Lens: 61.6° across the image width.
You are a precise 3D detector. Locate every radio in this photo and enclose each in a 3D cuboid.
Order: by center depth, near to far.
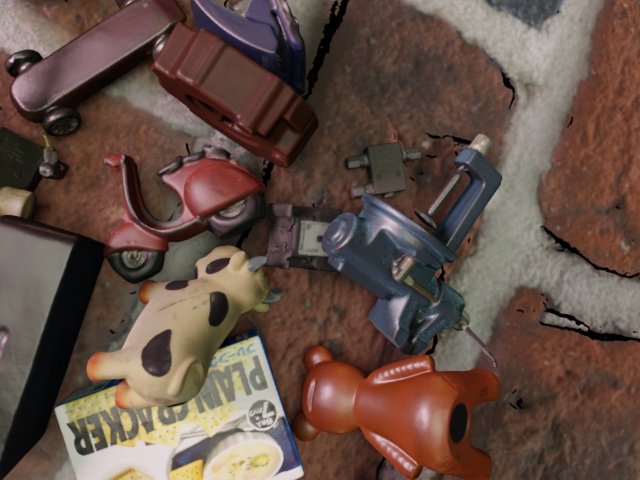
[{"bbox_3d":[-0.286,0.095,0.519,0.073,0.131,0.229,19,86,-8],"label":"radio"}]

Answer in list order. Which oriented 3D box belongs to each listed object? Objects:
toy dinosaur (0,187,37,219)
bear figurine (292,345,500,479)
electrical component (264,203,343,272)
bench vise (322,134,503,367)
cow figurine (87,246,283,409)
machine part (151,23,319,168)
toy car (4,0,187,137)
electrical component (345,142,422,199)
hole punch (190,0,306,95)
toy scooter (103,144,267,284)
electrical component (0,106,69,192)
[{"bbox_3d":[-0.388,-0.040,0.499,0.198,0.105,0.471,26,96,-6],"label":"toy dinosaur"},{"bbox_3d":[0.073,0.182,0.580,0.132,0.196,0.120,22,71,-43],"label":"bear figurine"},{"bbox_3d":[-0.001,-0.002,0.607,0.119,0.048,0.074,1,91,-39],"label":"electrical component"},{"bbox_3d":[0.127,0.001,0.589,0.223,0.129,0.240,35,91,-17],"label":"bench vise"},{"bbox_3d":[-0.119,0.075,0.535,0.127,0.195,0.085,-1,128,20],"label":"cow figurine"},{"bbox_3d":[-0.085,-0.137,0.541,0.179,0.179,0.056,34,87,-8],"label":"machine part"},{"bbox_3d":[-0.234,-0.193,0.573,0.202,0.053,0.089,-36,84,-5],"label":"toy car"},{"bbox_3d":[0.078,-0.082,0.639,0.094,0.021,0.063,-11,91,-10],"label":"electrical component"},{"bbox_3d":[-0.071,-0.207,0.565,0.092,0.142,0.116,-25,79,-11],"label":"hole punch"},{"bbox_3d":[-0.156,-0.048,0.574,0.184,0.075,0.135,-27,85,-9],"label":"toy scooter"},{"bbox_3d":[-0.321,-0.087,0.560,0.102,0.045,0.078,34,83,-7],"label":"electrical component"}]
